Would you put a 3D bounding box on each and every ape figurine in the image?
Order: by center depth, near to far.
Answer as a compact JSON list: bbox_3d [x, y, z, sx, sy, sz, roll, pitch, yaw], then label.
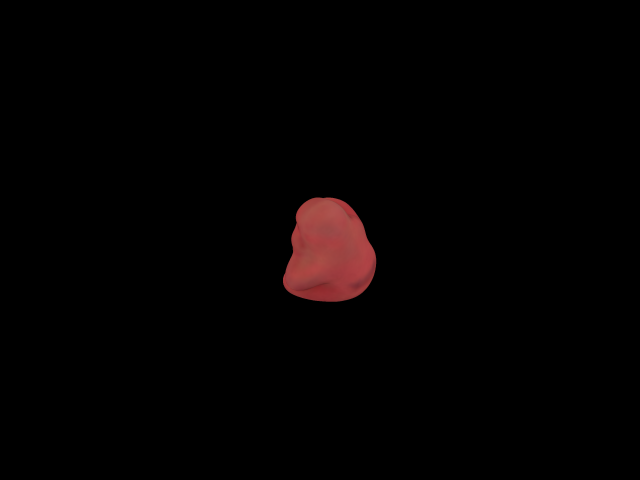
[{"bbox_3d":[0.004,0.001,0.400,0.076,0.092,0.078,38,69,19],"label":"ape figurine"}]
